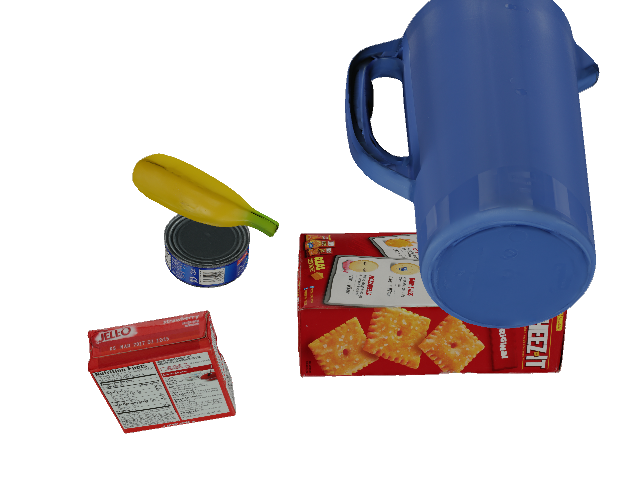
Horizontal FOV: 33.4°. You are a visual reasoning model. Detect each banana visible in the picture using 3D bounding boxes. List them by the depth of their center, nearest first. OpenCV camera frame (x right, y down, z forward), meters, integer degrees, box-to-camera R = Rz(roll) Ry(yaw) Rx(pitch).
[{"bbox_3d":[-0.110,-0.038,0.831,0.069,0.037,0.198,42,-9,-35],"label":"banana"}]

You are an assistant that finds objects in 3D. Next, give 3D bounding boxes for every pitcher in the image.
[{"bbox_3d":[0.110,-0.062,0.736,0.149,0.242,0.144,-31,-55,30],"label":"pitcher"}]

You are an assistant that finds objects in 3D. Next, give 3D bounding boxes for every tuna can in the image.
[{"bbox_3d":[-0.114,0.007,1.071,0.086,0.034,0.086,3,44,-4],"label":"tuna can"}]

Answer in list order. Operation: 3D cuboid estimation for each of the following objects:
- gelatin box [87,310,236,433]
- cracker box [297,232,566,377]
[{"bbox_3d":[-0.095,0.081,0.650,0.073,0.030,0.089,-10,-37,0],"label":"gelatin box"},{"bbox_3d":[0.087,0.052,0.923,0.213,0.072,0.164,0,22,-1],"label":"cracker box"}]
